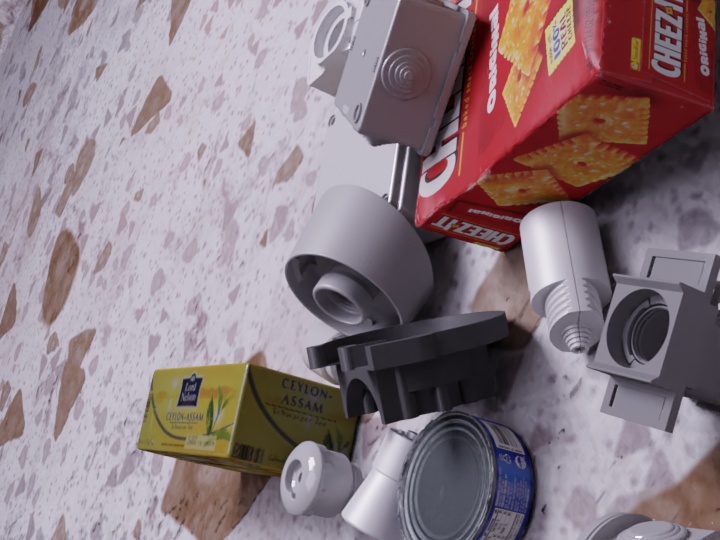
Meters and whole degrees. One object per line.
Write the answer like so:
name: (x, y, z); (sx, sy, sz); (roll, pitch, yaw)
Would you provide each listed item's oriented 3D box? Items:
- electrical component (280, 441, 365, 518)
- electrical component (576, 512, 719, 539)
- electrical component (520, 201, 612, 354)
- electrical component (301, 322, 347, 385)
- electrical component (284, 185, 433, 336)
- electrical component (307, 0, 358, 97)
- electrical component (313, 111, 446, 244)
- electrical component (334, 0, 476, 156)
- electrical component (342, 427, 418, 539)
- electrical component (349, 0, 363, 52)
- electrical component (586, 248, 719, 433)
electrical component: (-0.017, 0.140, 0.700); (0.048, 0.062, 0.048); (-36, 44, 45)
electrical component: (0.124, 0.143, 0.448); (0.051, 0.080, 0.080); (-9, 65, 52)
electrical component: (0.113, 0.008, 0.582); (0.043, 0.043, 0.081); (-39, 42, 42)
electrical component: (-0.011, 0.062, 0.757); (0.078, 0.040, 0.040); (23, 93, 59)
electrical component: (0.000, 0.000, 0.720); (0.099, 0.099, 0.064); (-18, 33, 54)
electrical component: (-0.002, -0.182, 0.873); (0.089, 0.056, 0.050); (-32, 47, 48)
electrical component: (0.020, -0.070, 0.768); (0.109, 0.056, 0.108); (-19, 57, 54)
electrical component: (0.024, -0.127, 0.661); (0.099, 0.048, 0.099); (-119, 44, -66)
electrical component: (0.022, 0.131, 0.664); (0.044, 0.044, 0.065); (23, 88, 60)
electrical component: (0.023, -0.169, 0.781); (0.138, 0.052, 0.073); (99, -179, -77)
electrical component: (0.146, 0.034, 0.491); (0.042, 0.064, 0.081); (11, 82, 61)
